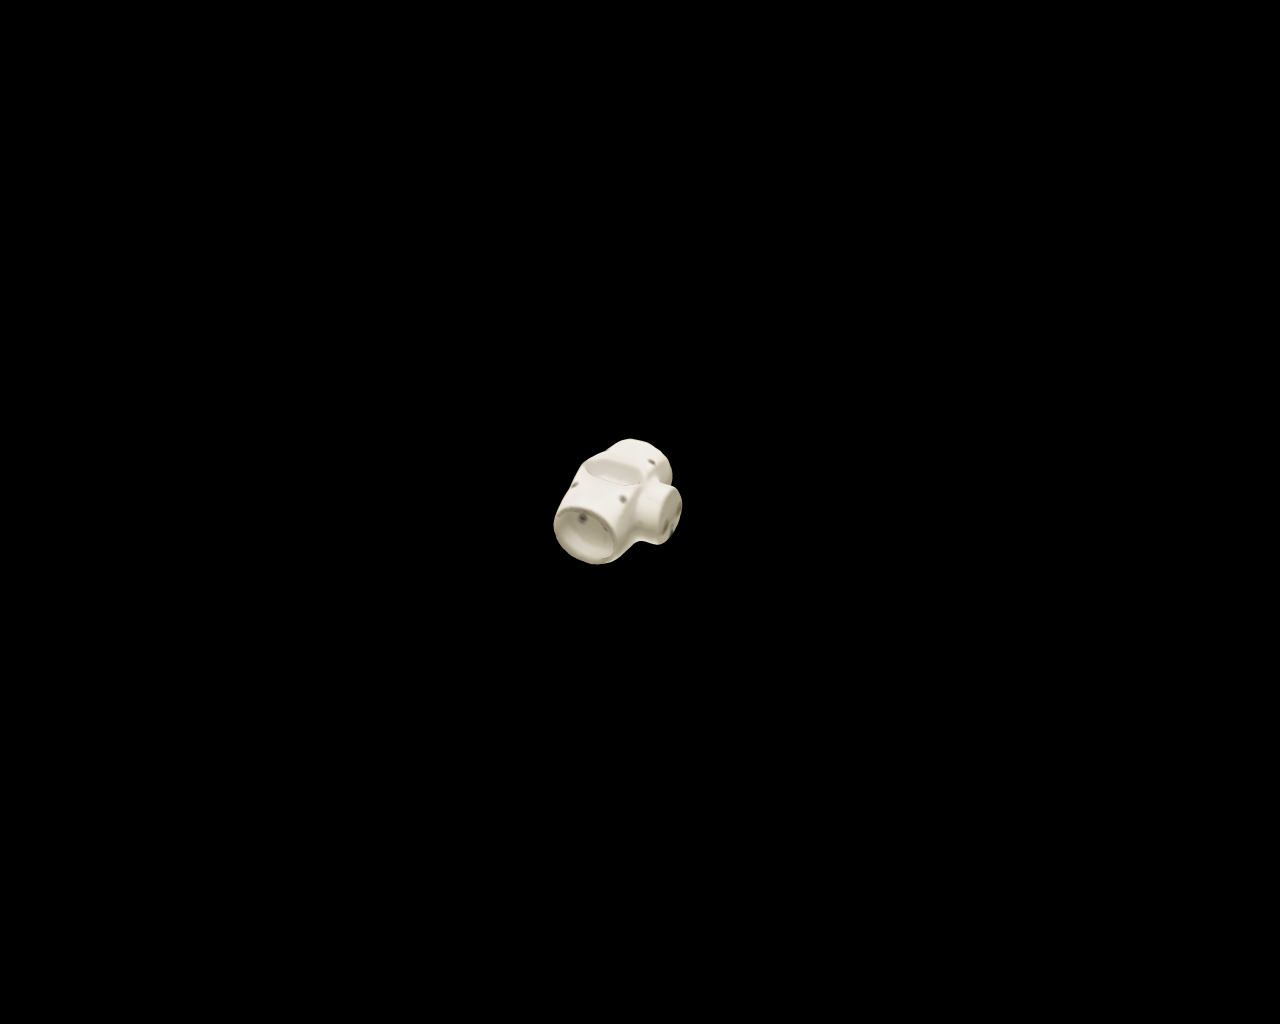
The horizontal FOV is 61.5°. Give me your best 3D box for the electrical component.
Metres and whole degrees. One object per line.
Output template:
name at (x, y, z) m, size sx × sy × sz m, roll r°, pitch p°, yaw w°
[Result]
electrical component at (0.001, -0.003, 0.650) m, size 0.079 × 0.043 × 0.077 m, roll 17°, pitch 42°, yaw 21°
